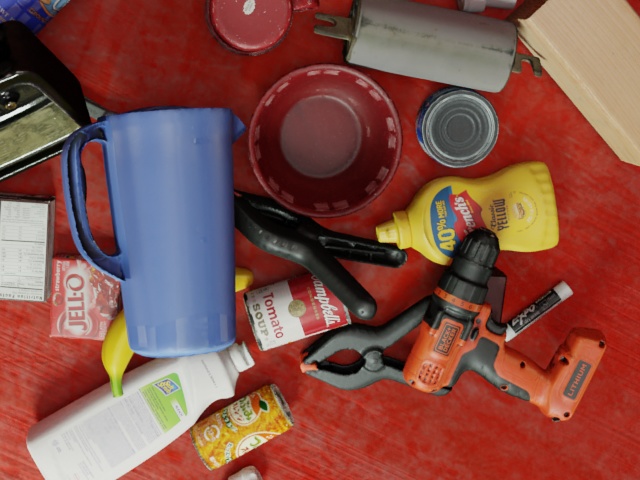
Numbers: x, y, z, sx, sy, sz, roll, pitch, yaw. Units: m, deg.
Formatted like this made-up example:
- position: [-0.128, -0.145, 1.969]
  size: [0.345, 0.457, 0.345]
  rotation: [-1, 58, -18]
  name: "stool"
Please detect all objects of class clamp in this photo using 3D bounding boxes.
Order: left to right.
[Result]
- position: [-0.007, 0.001, 1.121]
  size: [0.210, 0.164, 0.036]
  rotation: [30, 114, 12]
  name: "clamp"
- position: [0.066, 0.134, 1.179]
  size: [0.171, 0.039, 0.120]
  rotation: [-15, 104, 7]
  name: "clamp"

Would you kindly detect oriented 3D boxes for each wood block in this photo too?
- position: [0.302, -0.184, 1.117]
  size: [0.091, 0.090, 0.206]
  rotation: [-43, 102, 3]
  name: "wood block"

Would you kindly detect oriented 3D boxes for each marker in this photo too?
- position: [0.230, 0.089, 1.198]
  size: [0.121, 0.020, 0.020]
  rotation: [-37, 102, 2]
  name: "marker"

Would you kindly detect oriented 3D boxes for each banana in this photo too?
- position: [-0.163, 0.078, 1.135]
  size: [0.197, 0.037, 0.069]
  rotation: [-40, 108, -12]
  name: "banana"

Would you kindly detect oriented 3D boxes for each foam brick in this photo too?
- position: [0.170, 0.070, 1.171]
  size: [0.051, 0.053, 0.078]
  rotation: [5, 101, -7]
  name: "foam brick"

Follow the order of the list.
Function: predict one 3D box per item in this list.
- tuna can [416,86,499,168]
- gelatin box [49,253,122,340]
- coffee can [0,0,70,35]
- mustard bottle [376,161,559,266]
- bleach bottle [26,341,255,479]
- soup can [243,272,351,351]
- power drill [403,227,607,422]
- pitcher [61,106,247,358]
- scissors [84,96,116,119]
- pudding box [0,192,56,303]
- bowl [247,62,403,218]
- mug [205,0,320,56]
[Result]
- position: [0.147, -0.121, 1.140]
  size: [0.086, 0.034, 0.086]
  rotation: [-1, 104, -4]
  name: "tuna can"
- position: [-0.250, 0.062, 1.141]
  size: [0.073, 0.030, 0.089]
  rotation: [5, 100, -6]
  name: "gelatin box"
- position: [-0.278, -0.273, 1.038]
  size: [0.140, 0.103, 0.102]
  rotation: [-44, 101, 4]
  name: "coffee can"
- position: [0.155, -0.023, 1.149]
  size: [0.191, 0.058, 0.096]
  rotation: [-10, 97, -3]
  name: "mustard bottle"
- position: [-0.183, 0.187, 1.156]
  size: [0.251, 0.068, 0.102]
  rotation: [-28, 105, -3]
  name: "bleach bottle"
- position: [-0.025, 0.073, 1.146]
  size: [0.102, 0.068, 0.068]
  rotation: [-18, 102, -1]
  name: "soup can"
- position: [0.200, 0.097, 1.123]
  size: [0.187, 0.057, 0.184]
  rotation: [22, 102, -6]
  name: "power drill"
- position: [-0.154, -0.010, 1.051]
  size: [0.149, 0.145, 0.243]
  rotation: [-3, 94, 16]
  name: "pitcher"
- position: [-0.216, -0.104, 1.120]
  size: [0.201, 0.016, 0.096]
  rotation: [15, 99, -8]
  name: "scissors"
- position: [-0.327, 0.007, 1.119]
  size: [0.090, 0.039, 0.113]
  rotation: [4, 102, -7]
  name: "pudding box"
- position: [0.003, -0.106, 1.120]
  size: [0.162, 0.055, 0.162]
  rotation: [-1, 101, -6]
  name: "bowl"
- position: [-0.058, -0.233, 1.077]
  size: [0.117, 0.081, 0.093]
  rotation: [-5, 101, -4]
  name: "mug"
